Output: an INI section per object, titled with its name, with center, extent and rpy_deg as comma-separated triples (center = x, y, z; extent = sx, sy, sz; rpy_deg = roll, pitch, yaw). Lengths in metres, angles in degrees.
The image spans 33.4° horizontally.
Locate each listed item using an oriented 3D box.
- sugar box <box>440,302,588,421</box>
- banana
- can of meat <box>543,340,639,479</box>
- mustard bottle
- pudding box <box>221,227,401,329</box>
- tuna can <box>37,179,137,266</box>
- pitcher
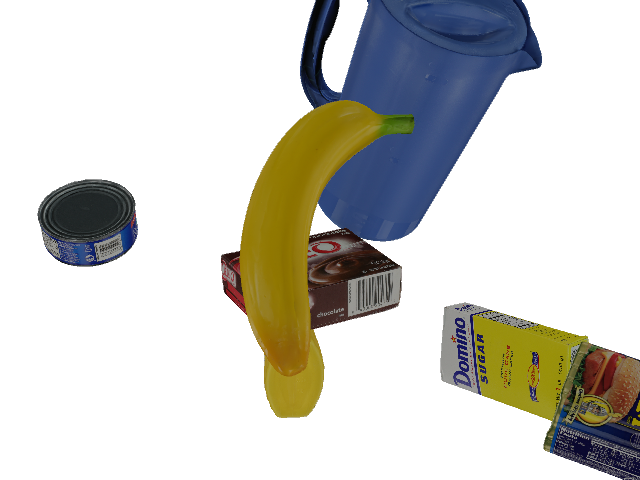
[sugar box]
center = 0.212, 0.134, 1.189
extent = 0.048, 0.093, 0.177
rpy_deg = -9, 15, -43
[banana]
center = -0.007, -0.017, 0.602
extent = 0.070, 0.197, 0.037
rpy_deg = 18, -33, 11
[can of meat]
center = 0.223, 0.130, 0.806
extent = 0.084, 0.057, 0.102
rpy_deg = 18, 41, 18
[mustard bottle]
center = -0.036, 0.091, 1.100
extent = 0.058, 0.096, 0.191
rpy_deg = -2, 27, -7
[pudding box]
center = -0.008, 0.030, 0.810
extent = 0.113, 0.039, 0.090
rpy_deg = -11, 25, -24
[tuna can]
center = -0.207, -0.016, 0.956
extent = 0.086, 0.034, 0.086
rpy_deg = 0, 41, 0
[pitcher]
center = 0.066, -0.118, 0.924
extent = 0.144, 0.149, 0.243
rpy_deg = -12, -36, -30
